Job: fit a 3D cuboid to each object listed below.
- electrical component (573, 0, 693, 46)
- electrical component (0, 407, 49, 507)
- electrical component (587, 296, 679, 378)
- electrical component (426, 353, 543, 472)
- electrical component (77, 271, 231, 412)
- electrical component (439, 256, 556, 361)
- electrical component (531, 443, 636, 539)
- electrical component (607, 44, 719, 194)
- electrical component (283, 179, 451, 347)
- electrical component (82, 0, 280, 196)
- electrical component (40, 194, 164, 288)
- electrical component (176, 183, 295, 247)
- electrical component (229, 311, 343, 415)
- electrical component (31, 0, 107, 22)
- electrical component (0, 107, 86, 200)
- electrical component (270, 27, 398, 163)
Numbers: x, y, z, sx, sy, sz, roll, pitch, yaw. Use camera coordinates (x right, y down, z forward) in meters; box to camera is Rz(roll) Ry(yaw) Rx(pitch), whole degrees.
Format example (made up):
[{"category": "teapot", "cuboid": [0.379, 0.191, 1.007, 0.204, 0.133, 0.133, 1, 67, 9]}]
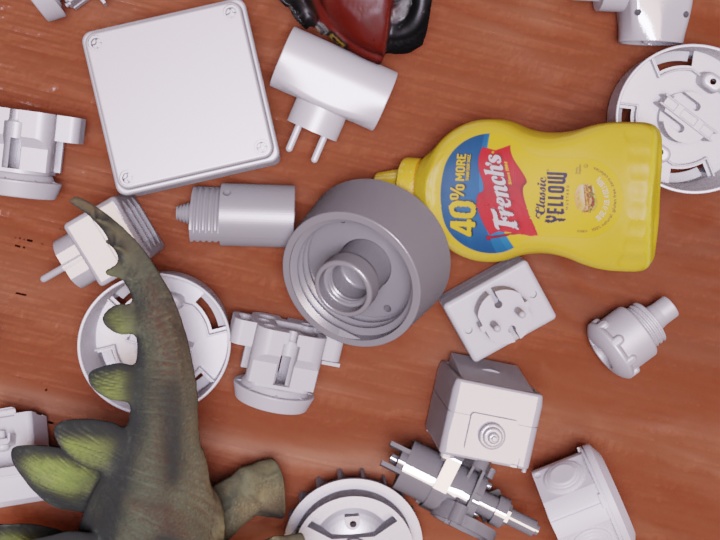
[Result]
[{"category": "electrical component", "cuboid": [0.182, -0.193, 0.730, 0.079, 0.043, 0.077, 2, 98, -3]}, {"category": "electrical component", "cuboid": [-0.279, 0.136, 0.747, 0.121, 0.078, 0.063, -9, 77, -1]}, {"category": "electrical component", "cuboid": [0.197, 0.043, 0.766, 0.062, 0.048, 0.048, -36, 98, -4]}, {"category": "electrical component", "cuboid": [0.086, 0.097, 0.741, 0.062, 0.096, 0.061, 12, 93, -4]}, {"category": "electrical component", "cuboid": [-0.138, 0.048, 0.741, 0.099, 0.064, 0.099, 0, 98, -2]}, {"category": "electrical component", "cuboid": [0.097, 0.029, 0.742, 0.066, 0.076, 0.047, -29, 98, 2]}, {"category": "electrical component", "cuboid": [0.159, 0.168, 0.765, 0.051, 0.080, 0.080, -23, 99, 6]}, {"category": "electrical component", "cuboid": [0.221, -0.103, 0.734, 0.099, 0.064, 0.099, 0, 98, -3]}, {"category": "electrical component", "cuboid": [0.000, 0.000, 0.718, 0.108, 0.060, 0.108, 11, 119, 20]}, {"category": "electrical component", "cuboid": [-0.117, -0.113, 0.718, 0.109, 0.056, 0.108, -13, 91, -1]}, {"category": "electrical component", "cuboid": [-0.181, -0.013, 0.729, 0.077, 0.065, 0.047, -30, 97, 2]}, {"category": "electrical component", "cuboid": [-0.086, -0.038, 0.741, 0.081, 0.043, 0.043, 2, 98, -3]}, {"category": "electrical component", "cuboid": [-0.056, 0.065, 0.750, 0.078, 0.058, 0.057, 12, 98, -14]}, {"category": "electrical component", "cuboid": [-0.197, -0.197, 0.713, 0.055, 0.048, 0.066, -38, 98, -4]}, {"category": "electrical component", "cuboid": [-0.228, -0.078, 0.723, 0.078, 0.058, 0.057, 7, 95, -4]}, {"category": "electrical component", "cuboid": [-0.025, -0.113, 0.733, 0.077, 0.043, 0.079, 23, 97, -5]}]
